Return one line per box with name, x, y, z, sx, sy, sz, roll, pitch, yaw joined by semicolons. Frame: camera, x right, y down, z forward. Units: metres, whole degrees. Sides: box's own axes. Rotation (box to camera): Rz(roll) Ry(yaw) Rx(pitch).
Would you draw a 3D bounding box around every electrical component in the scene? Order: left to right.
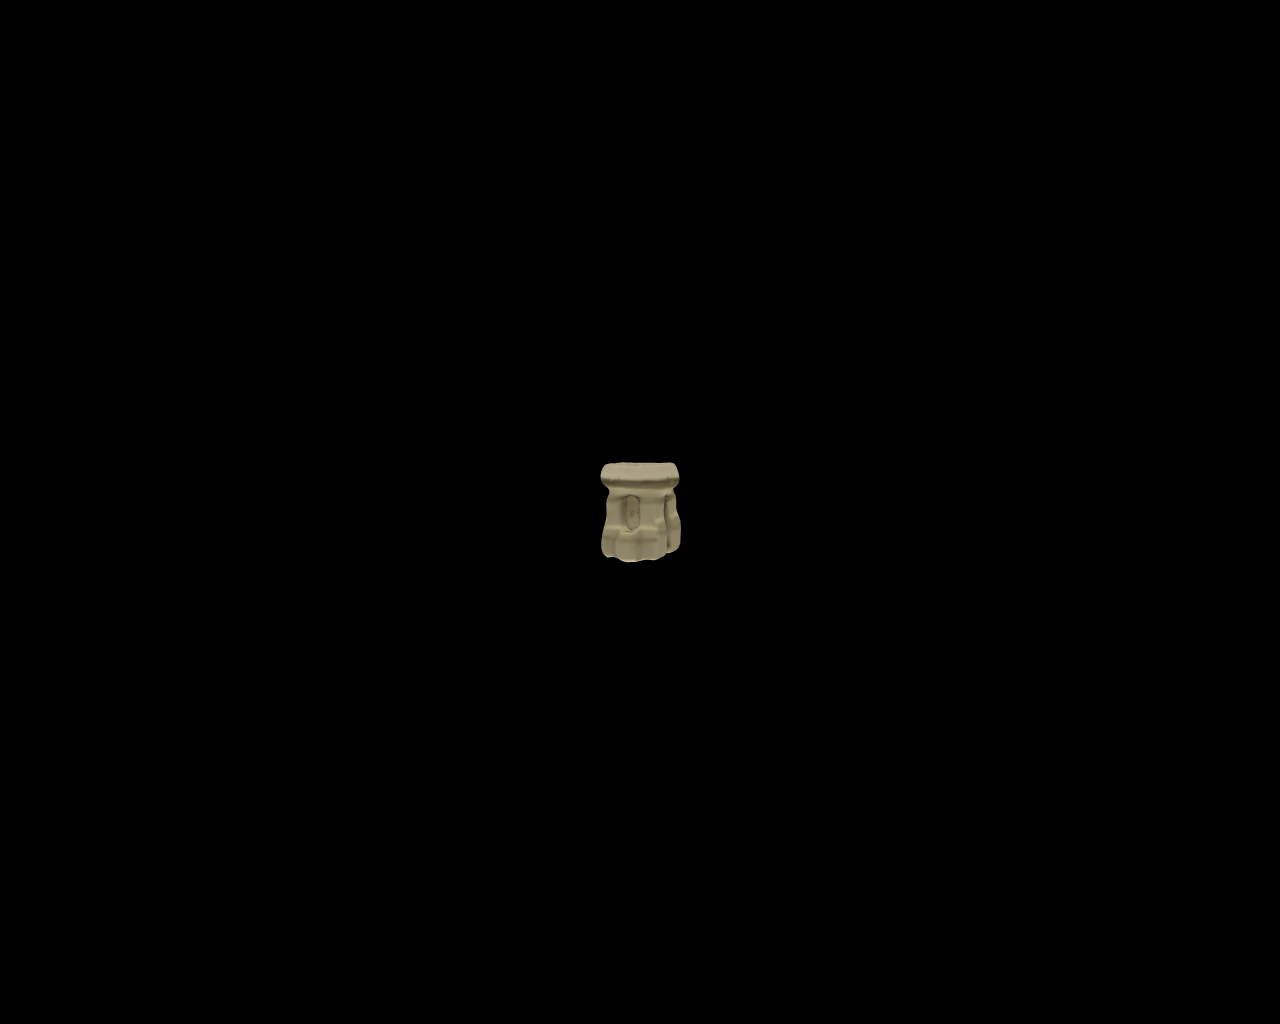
electrical component;0.001;-0.003;0.650;0.048;0.055;0.066;3;8;19
